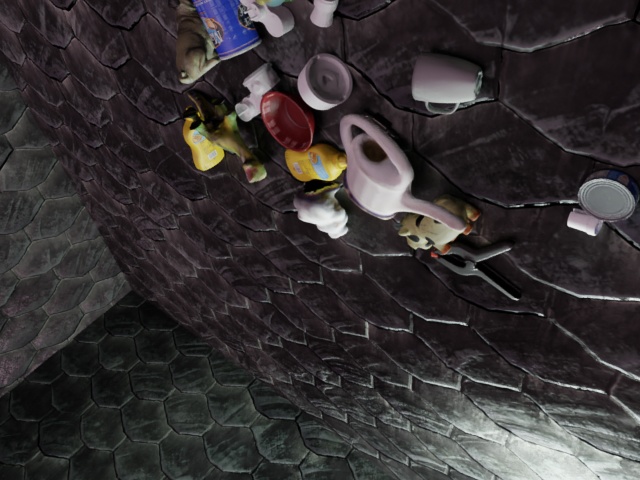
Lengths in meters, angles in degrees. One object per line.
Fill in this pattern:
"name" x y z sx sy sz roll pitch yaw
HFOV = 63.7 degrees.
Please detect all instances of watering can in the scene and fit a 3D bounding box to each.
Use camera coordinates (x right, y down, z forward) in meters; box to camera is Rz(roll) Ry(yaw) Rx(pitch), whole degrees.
"watering can" 0.149 -0.111 1.075 0.351 0.105 0.220 51 162 17

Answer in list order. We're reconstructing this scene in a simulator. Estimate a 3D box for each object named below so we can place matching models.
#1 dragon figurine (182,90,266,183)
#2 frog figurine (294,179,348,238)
"dragon figurine" -0.245 -0.272 1.403 0.238 0.122 0.418 52 -178 -38
"frog figurine" 0.004 -0.068 1.349 0.137 0.125 0.157 -1 117 26
